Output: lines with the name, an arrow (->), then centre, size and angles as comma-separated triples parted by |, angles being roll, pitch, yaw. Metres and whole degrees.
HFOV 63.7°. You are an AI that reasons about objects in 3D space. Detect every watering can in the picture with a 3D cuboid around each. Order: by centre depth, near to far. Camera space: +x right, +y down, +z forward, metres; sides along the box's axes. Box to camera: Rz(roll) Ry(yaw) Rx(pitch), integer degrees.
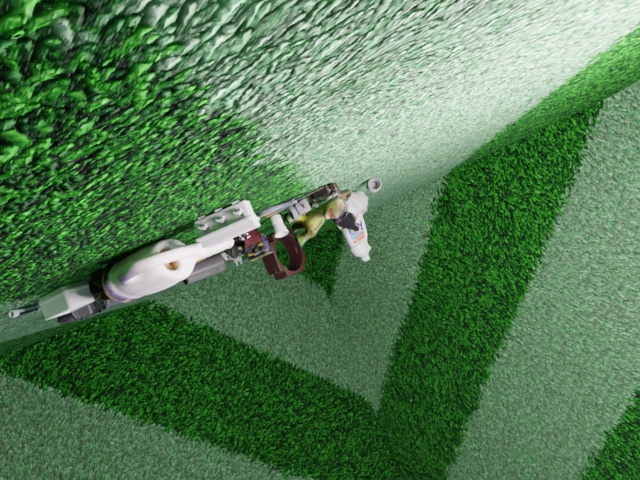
watering can -> -0.353, 0.056, 1.200 | 0.223, 0.104, 0.349 | -22, 178, 18

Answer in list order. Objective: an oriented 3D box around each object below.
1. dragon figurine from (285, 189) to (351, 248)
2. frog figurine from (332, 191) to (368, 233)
dragon figurine -> 0.005, -0.087, 1.722 | 0.243, 0.122, 0.412 | -31, -173, -1
frog figurine -> 0.108, -0.116, 1.843 | 0.121, 0.135, 0.163 | -21, -138, 35
